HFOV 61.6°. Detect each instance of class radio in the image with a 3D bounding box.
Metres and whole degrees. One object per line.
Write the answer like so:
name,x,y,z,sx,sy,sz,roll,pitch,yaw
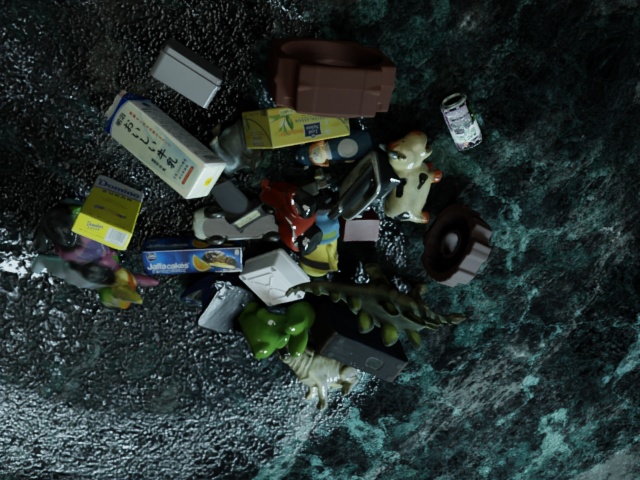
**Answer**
radio,0.091,0.240,1.262,0.229,0.131,0.073,25,110,-22

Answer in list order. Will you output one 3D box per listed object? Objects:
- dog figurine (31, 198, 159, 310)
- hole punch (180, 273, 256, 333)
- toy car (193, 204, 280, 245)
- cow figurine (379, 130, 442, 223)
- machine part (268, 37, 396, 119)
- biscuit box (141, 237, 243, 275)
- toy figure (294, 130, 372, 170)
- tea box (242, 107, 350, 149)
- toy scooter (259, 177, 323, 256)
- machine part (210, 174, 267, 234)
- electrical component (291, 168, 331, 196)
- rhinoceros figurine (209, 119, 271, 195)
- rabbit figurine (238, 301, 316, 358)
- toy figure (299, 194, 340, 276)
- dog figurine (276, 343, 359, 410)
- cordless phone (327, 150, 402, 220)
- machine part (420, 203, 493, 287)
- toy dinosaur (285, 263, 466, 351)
dog figurine,-0.420,0.039,1.034,0.219,0.108,0.191,25,116,-3
hole punch,-0.221,0.123,1.154,0.116,0.092,0.142,-52,141,1
toy car,-0.158,-0.036,1.106,0.202,0.056,0.073,-4,113,-10
cow figurine,0.178,-0.131,1.102,0.127,0.086,0.194,0,120,-18
machine part,0.015,-0.278,0.916,0.201,0.202,0.087,1,121,-11
biscuit box,-0.263,0.030,1.117,0.203,0.063,0.059,-3,118,-10
toy figure,0.023,-0.180,1.060,0.154,0.058,0.064,-14,82,-1
tea box,-0.042,-0.208,0.963,0.169,0.098,0.068,-17,107,-31
toy scooter,-0.061,-0.054,1.026,0.075,0.135,0.183,-46,157,-24
machine part,-0.164,-0.073,1.028,0.084,0.039,0.138,-30,132,11
electrical component,-0.030,-0.112,1.073,0.102,0.078,0.045,-16,115,10
rhinoceros figurine,-0.168,-0.162,1.022,0.190,0.073,0.112,-41,117,12
rabbit figurine,-0.085,0.186,1.203,0.170,0.159,0.121,-22,112,-16
toy figure,-0.003,-0.006,1.138,0.089,0.082,0.179,4,127,8
dog figurine,-0.001,0.282,1.298,0.172,0.121,0.190,-32,106,-30
cordless phone,0.059,-0.076,1.032,0.089,0.184,0.146,46,142,-2
machine part,0.292,0.013,1.154,0.056,0.179,0.179,21,113,-23
toy dinosaur,0.131,0.138,1.176,0.471,0.199,0.105,14,112,-20
